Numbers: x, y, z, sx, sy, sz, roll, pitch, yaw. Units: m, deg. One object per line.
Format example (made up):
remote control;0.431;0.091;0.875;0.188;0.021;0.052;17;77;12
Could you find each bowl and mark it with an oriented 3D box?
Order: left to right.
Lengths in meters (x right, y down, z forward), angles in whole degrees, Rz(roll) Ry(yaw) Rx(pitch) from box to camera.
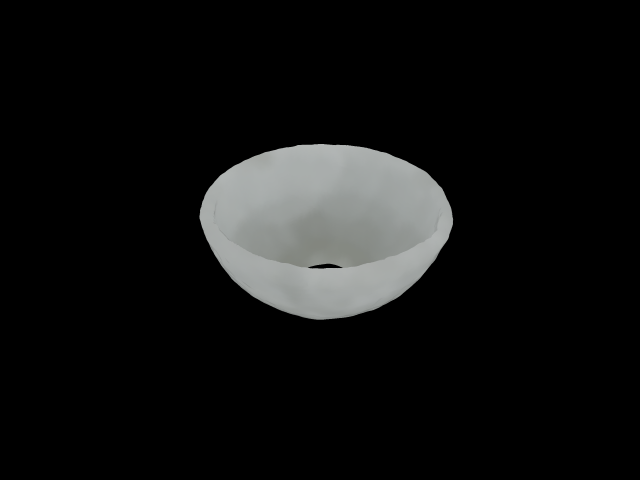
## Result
bowl;0.004;0.001;0.400;0.167;0.075;0.167;0;36;0
